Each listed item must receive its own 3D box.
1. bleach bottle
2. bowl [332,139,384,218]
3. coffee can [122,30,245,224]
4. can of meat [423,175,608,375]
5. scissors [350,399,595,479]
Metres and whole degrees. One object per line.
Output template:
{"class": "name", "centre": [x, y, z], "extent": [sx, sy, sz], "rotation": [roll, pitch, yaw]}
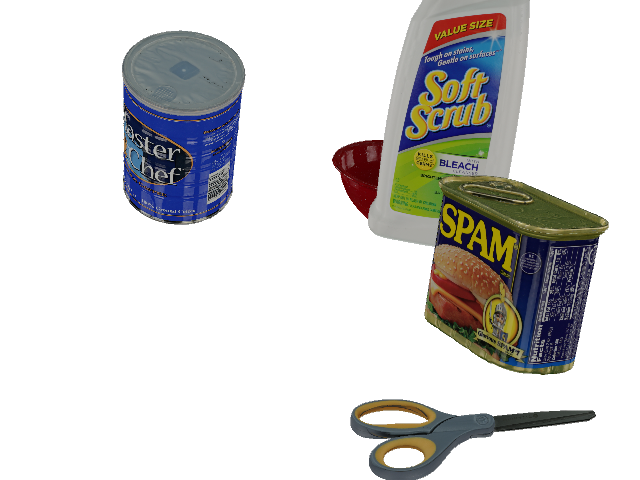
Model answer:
{"class": "bleach bottle", "centre": [0.094, -0.120, 0.764], "extent": [0.103, 0.251, 0.068], "rotation": [9, 27, 13]}
{"class": "bowl", "centre": [0.090, -0.052, 1.095], "extent": [0.162, 0.055, 0.162], "rotation": [5, 24, -2]}
{"class": "coffee can", "centre": [-0.123, -0.098, 0.943], "extent": [0.102, 0.103, 0.140], "rotation": [0, -41, -10]}
{"class": "can of meat", "centre": [0.104, 0.017, 0.592], "extent": [0.057, 0.084, 0.102], "rotation": [-3, 20, -28]}
{"class": "scissors", "centre": [0.123, 0.162, 0.860], "extent": [0.202, 0.016, 0.096], "rotation": [4, 33, 7]}
